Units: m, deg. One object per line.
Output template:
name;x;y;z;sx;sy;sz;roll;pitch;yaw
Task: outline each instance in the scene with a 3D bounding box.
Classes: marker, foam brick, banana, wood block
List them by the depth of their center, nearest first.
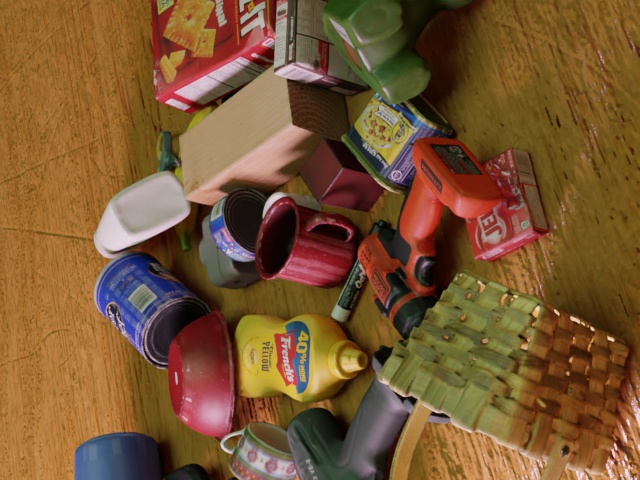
foam brick;0.028;-0.070;1.154;0.053;0.078;0.051;-53;49;27
marker;0.045;0.033;1.158;0.020;0.020;0.121;40;111;45
wood block;-0.069;-0.120;1.265;0.207;0.090;0.091;-30;61;42
banana;-0.163;-0.087;1.394;0.070;0.037;0.198;24;107;52

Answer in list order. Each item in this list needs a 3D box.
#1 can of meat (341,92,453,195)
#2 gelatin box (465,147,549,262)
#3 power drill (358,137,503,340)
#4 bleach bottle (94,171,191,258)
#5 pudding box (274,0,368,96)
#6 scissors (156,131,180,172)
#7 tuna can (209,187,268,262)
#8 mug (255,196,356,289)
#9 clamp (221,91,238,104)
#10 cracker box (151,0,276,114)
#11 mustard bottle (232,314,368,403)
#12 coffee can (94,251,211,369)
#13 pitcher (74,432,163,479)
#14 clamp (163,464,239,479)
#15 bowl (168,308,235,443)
can of meat;0.081;-0.111;1.118;0.084;0.057;0.102;-56;46;22
gelatin box;0.173;-0.033;1.019;0.073;0.030;0.089;-30;60;41
power drill;0.108;0.010;1.031;0.184;0.057;0.188;59;138;42
bleach bottle;-0.245;-0.022;1.417;0.068;0.102;0.251;62;160;0
pudding box;0.004;-0.218;1.185;0.039;0.113;0.090;-12;72;48
scissors;-0.202;-0.089;1.408;0.202;0.016;0.096;-121;38;-66
tuna can;-0.089;-0.017;1.268;0.034;0.085;0.086;-28;62;43
mug;-0.008;0.001;1.163;0.117;0.081;0.093;-40;44;45
clamp;-0.084;-0.215;1.339;0.172;0.039;0.120;-52;44;29
cracker box;-0.114;-0.271;1.299;0.214;0.072;0.164;-20;65;38
mustard bottle;-0.019;0.131;1.180;0.192;0.058;0.096;-5;80;47
coffee can;-0.215;0.088;1.375;0.140;0.102;0.103;35;108;46
pitcher;-0.246;0.366;1.329;0.149;0.144;0.243;-32;57;36
clamp;-0.133;0.316;1.264;0.210;0.036;0.164;32;123;53
bowl;-0.146;0.163;1.272;0.162;0.055;0.162;178;90;-71
